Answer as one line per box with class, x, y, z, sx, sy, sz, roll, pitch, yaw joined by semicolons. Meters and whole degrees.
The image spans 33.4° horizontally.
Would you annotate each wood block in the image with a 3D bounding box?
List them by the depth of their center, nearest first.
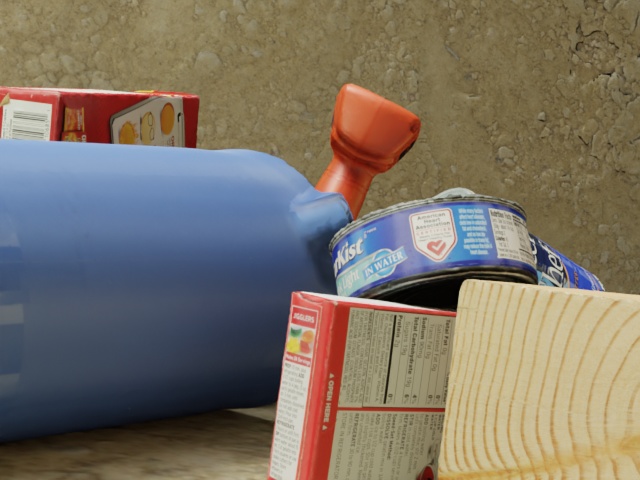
wood block;0.145;0.069;0.441;0.091;0.090;0.205;8;1;39

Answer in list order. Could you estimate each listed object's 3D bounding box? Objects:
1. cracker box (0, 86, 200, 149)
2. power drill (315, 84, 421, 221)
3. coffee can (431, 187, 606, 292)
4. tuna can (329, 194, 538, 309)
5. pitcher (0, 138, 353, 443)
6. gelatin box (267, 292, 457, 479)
cracker box;-0.166;-0.027;0.772;0.072;0.164;0.213;8;9;17
power drill;-0.004;0.001;0.653;0.057;0.187;0.184;28;0;-1
coffee can;0.135;0.038;0.819;0.140;0.103;0.103;31;-10;-25
tuna can;0.048;0.013;0.454;0.086;0.034;0.086;-7;-21;-3
pitcher;-0.106;0.024;0.453;0.145;0.149;0.242;25;12;27
gelatin box;0.026;0.061;0.413;0.089;0.073;0.030;8;1;-37
